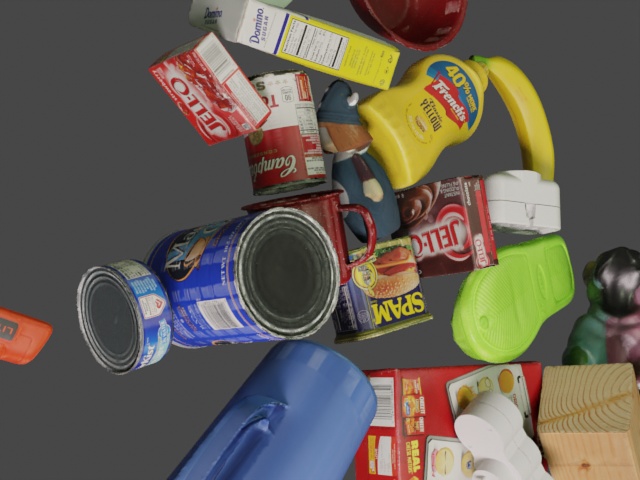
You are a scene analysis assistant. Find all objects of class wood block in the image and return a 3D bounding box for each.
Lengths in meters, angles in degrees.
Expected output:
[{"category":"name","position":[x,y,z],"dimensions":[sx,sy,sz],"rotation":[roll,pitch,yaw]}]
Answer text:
[{"category":"wood block","position":[0.295,0.232,1.113],"dimensions":[0.090,0.091,0.206],"rotation":[-70,146,-45]}]

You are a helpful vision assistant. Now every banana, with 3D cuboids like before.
[{"category":"banana","position":[0.227,-0.128,1.206],"dimensions":[0.069,0.037,0.198],"rotation":[-29,101,-19]}]

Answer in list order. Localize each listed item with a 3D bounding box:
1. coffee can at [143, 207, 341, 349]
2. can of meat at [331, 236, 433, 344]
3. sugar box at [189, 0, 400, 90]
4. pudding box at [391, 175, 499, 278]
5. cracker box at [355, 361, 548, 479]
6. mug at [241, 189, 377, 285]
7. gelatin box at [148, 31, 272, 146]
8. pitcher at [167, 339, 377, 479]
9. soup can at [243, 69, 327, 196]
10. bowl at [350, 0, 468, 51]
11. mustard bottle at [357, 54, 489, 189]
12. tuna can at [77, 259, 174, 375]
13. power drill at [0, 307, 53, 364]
[{"category":"coffee can","position":[-0.067,0.033,0.863],"dimensions":[0.102,0.141,0.103],"rotation":[7,78,-39]},{"category":"can of meat","position":[0.052,0.046,1.017],"dimensions":[0.101,0.058,0.084],"rotation":[-12,88,-41]},{"category":"sugar box","position":[-0.022,-0.183,0.964],"dimensions":[0.175,0.093,0.048],"rotation":[8,105,-37]},{"category":"pudding box","position":[0.117,-0.010,1.041],"dimensions":[0.039,0.114,0.090],"rotation":[-8,88,-35]},{"category":"cracker box","position":[0.130,0.205,1.047],"dimensions":[0.213,0.072,0.164],"rotation":[3,82,-40]},{"category":"mug","position":[-0.006,0.001,0.941],"dimensions":[0.093,0.117,0.081],"rotation":[-28,109,-73]},{"category":"gelatin box","position":[-0.094,-0.126,0.911],"dimensions":[0.089,0.073,0.030],"rotation":[53,55,-22]},{"category":"pitcher","position":[-0.052,0.191,0.855],"dimensions":[0.145,0.149,0.242],"rotation":[45,54,-12]},{"category":"soup can","position":[-0.035,-0.096,0.958],"dimensions":[0.068,0.069,0.102],"rotation":[-9,89,-40]},{"category":"bowl","position":[0.077,-0.265,1.086],"dimensions":[0.161,0.055,0.162],"rotation":[7,78,-39]},{"category":"mustard bottle","position":[0.116,-0.137,1.097],"dimensions":[0.191,0.058,0.096],"rotation":[-39,104,-37]},{"category":"tuna can","position":[-0.151,0.058,0.826],"dimensions":[0.033,0.086,0.086],"rotation":[-15,93,-43]},{"category":"power drill","position":[-0.252,0.138,0.747],"dimensions":[0.184,0.057,0.187],"rotation":[26,67,-34]}]
